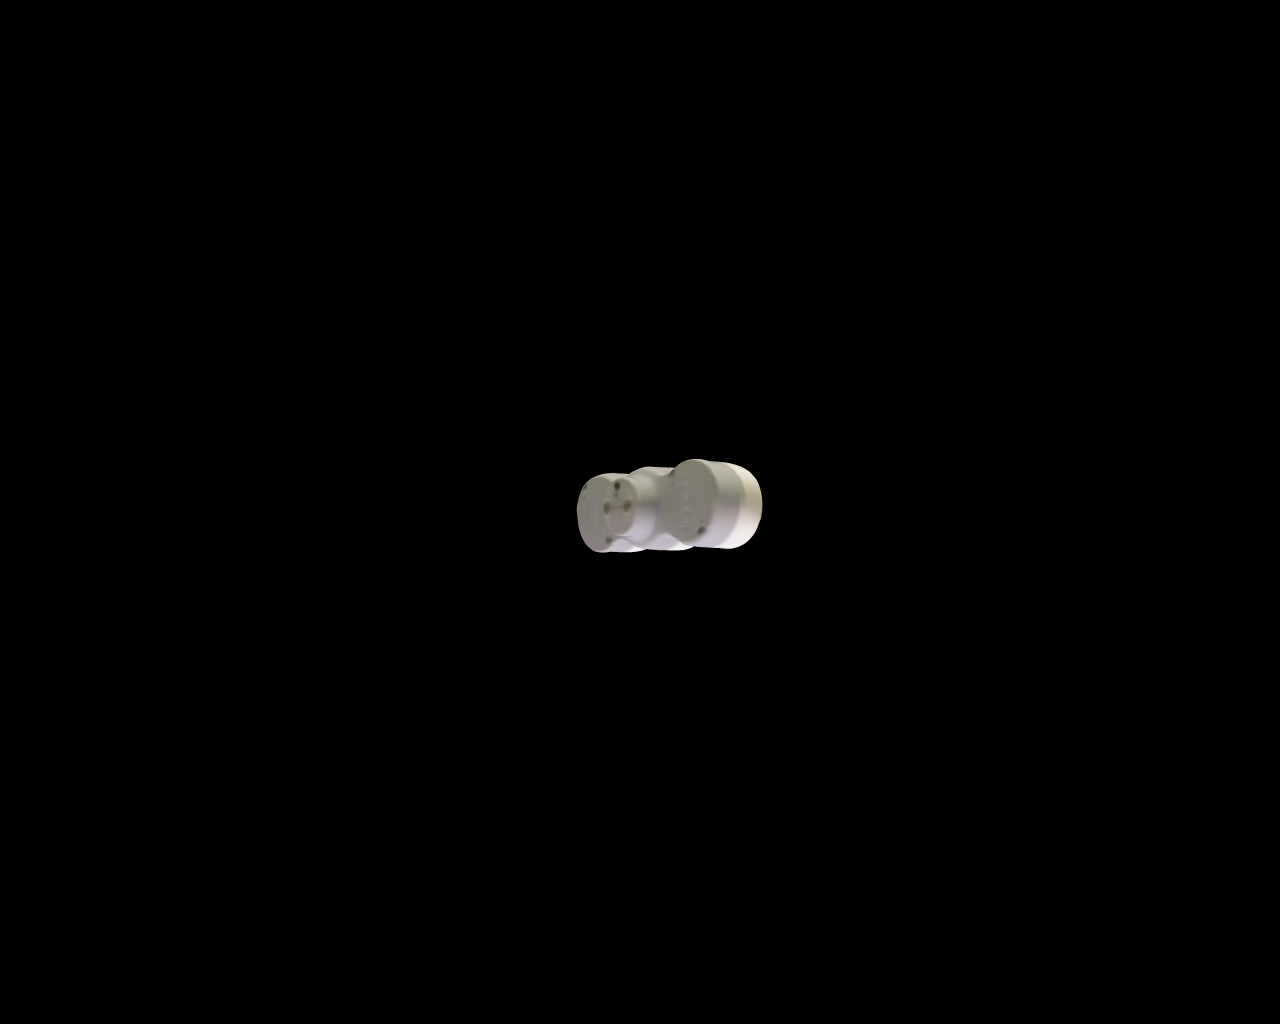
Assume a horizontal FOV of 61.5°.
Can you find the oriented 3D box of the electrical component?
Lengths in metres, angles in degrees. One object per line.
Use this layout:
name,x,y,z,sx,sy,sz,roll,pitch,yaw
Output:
electrical component,0.001,-0.003,0.650,0.074,0.052,0.138,4,-6,-39
